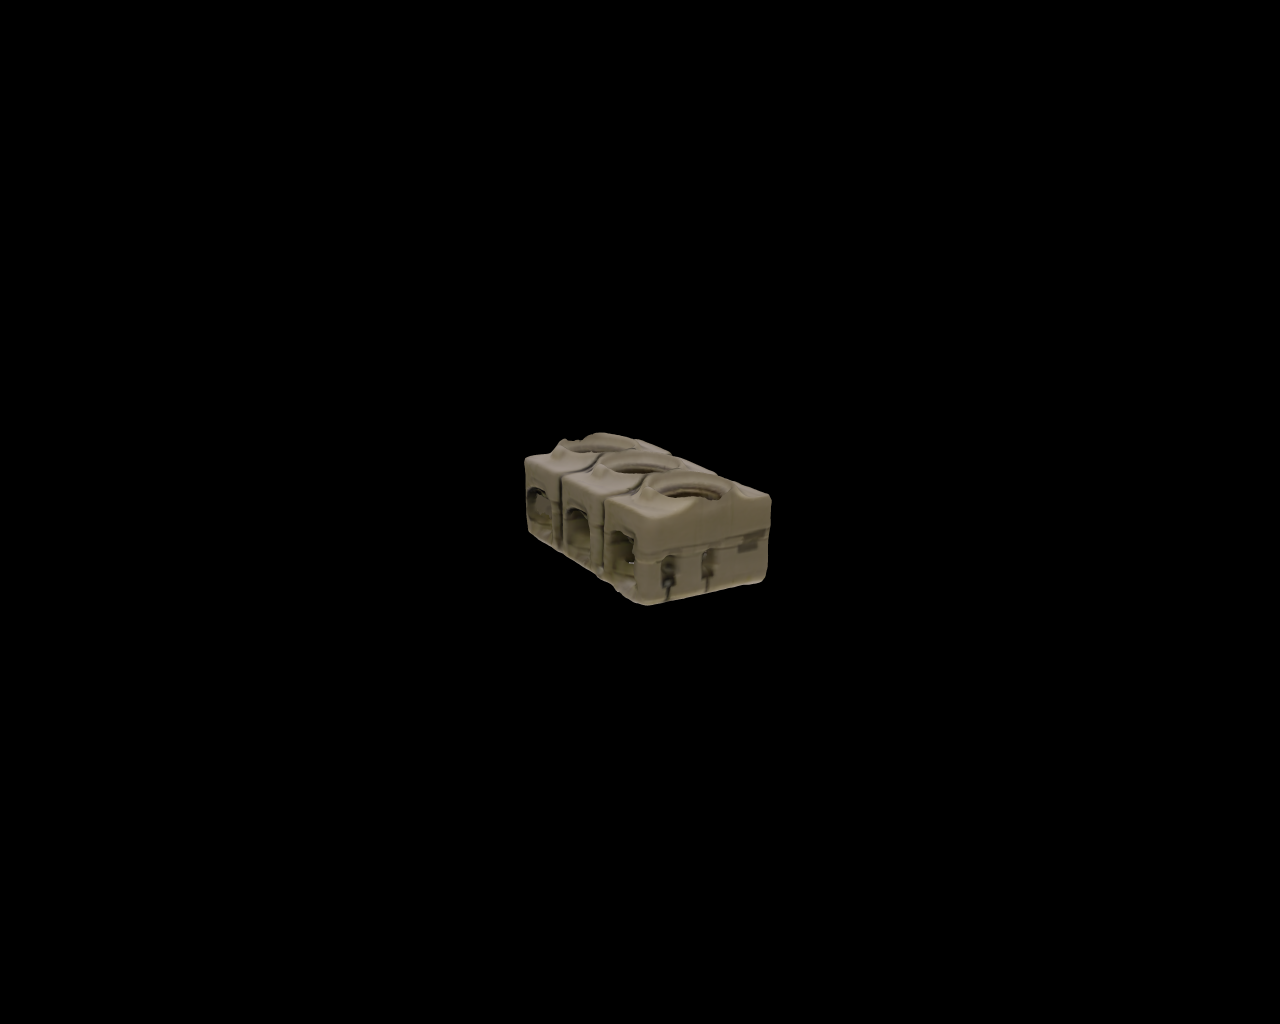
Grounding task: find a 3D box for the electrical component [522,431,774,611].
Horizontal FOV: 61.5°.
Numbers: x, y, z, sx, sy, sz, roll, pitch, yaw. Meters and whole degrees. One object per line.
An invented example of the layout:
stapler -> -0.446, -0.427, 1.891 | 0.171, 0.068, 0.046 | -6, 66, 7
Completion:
electrical component -> 0.001, -0.003, 0.650 | 0.090, 0.061, 0.150 | -11, 21, -30
